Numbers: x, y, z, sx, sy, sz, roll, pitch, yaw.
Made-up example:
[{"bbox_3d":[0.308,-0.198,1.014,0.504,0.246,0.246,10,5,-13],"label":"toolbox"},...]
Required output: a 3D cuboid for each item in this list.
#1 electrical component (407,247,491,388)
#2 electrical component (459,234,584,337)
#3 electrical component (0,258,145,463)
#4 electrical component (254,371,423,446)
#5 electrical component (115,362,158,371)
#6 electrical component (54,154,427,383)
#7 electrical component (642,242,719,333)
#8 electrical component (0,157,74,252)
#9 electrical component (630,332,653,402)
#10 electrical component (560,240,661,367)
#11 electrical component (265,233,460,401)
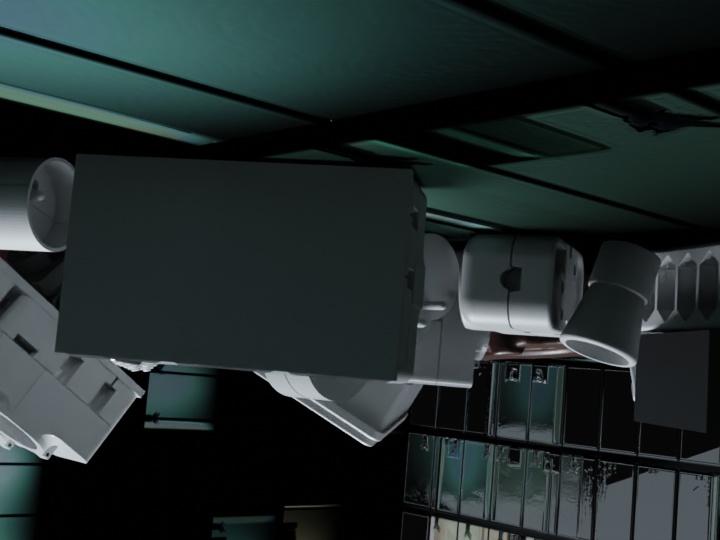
[{"bbox_3d":[0.053,0.031,0.709,0.056,0.089,0.050,6,174,-9],"label":"electrical component"},{"bbox_3d":[0.095,0.010,0.643,0.059,0.053,0.095,3,174,22],"label":"electrical component"},{"bbox_3d":[-0.225,0.031,0.601,0.105,0.060,0.186,-2,136,50],"label":"electrical component"},{"bbox_3d":[-0.011,0.072,0.793,0.109,0.056,0.109,32,-173,10],"label":"electrical component"},{"bbox_3d":[-0.164,0.025,0.806,0.048,0.099,0.099,-8,174,0],"label":"electrical component"},{"bbox_3d":[-0.049,0.000,0.483,0.150,0.089,0.062,4,174,11],"label":"electrical component"},{"bbox_3d":[0.211,0.013,0.614,0.076,0.047,0.083,6,174,-22],"label":"electrical component"},{"bbox_3d":[-0.176,-0.032,0.503,0.081,0.043,0.043,3,174,20],"label":"electrical component"},{"bbox_3d":[0.201,0.046,0.698,0.048,0.099,0.100,-11,169,21],"label":"electrical component"},{"bbox_3d":[0.144,0.016,0.604,0.044,0.065,0.044,21,168,5],"label":"electrical component"},{"bbox_3d":[0.015,0.025,0.611,0.074,0.052,0.138,-1,-152,45],"label":"electrical component"}]
